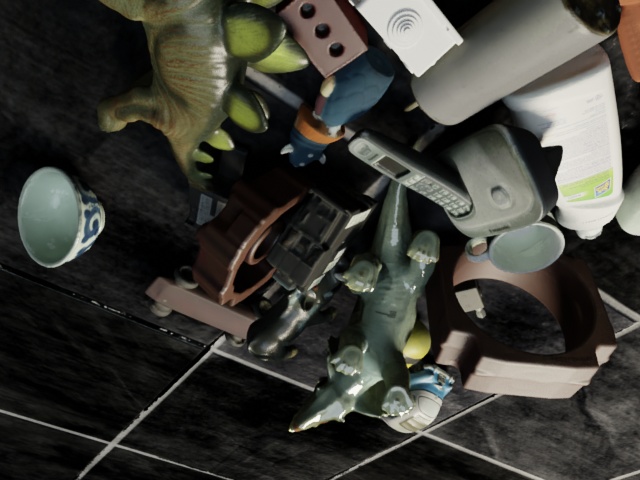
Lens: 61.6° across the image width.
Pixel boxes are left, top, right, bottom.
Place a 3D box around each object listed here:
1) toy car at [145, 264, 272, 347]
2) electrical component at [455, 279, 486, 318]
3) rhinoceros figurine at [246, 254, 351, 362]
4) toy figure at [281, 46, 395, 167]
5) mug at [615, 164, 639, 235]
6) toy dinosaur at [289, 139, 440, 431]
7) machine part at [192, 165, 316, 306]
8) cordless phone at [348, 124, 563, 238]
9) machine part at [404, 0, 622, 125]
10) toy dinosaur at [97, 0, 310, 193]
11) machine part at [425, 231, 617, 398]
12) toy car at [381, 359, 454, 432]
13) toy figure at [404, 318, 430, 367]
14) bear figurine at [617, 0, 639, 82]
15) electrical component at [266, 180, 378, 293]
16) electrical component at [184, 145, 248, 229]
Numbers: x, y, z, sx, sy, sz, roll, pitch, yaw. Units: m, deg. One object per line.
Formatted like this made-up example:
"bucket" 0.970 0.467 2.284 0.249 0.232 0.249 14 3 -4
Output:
"toy car" -0.163 0.098 0.812 0.202 0.053 0.089 30 125 -29
"electrical component" 0.200 0.094 0.790 0.078 0.045 0.102 -11 133 16
"rhinoceros figurine" -0.030 0.086 0.751 0.190 0.073 0.112 -47 151 6
"toy figure" 0.014 -0.135 0.567 0.064 0.058 0.154 33 133 -19
"mug" 0.401 -0.054 0.615 0.109 0.081 0.107 -1 146 -15
"toy dinosaur" 0.080 0.082 0.706 0.131 0.192 0.404 18 92 -1
"machine part" -0.074 -0.006 0.629 0.056 0.179 0.179 38 135 14
"cordless phone" 0.128 -0.079 0.537 0.184 0.088 0.146 24 166 -13
"machine part" 0.160 -0.167 0.467 0.079 0.079 0.243 26 155 -21
"toy dinosaur" -0.109 -0.206 0.439 0.199 0.105 0.470 13 140 10
"machine part" 0.240 0.089 0.672 0.202 0.201 0.087 6 137 -3
"toy car" 0.157 0.282 0.942 0.162 0.103 0.109 -31 126 32
"toy figure" 0.106 0.190 0.869 0.089 0.082 0.180 5 131 -29
"bear figurine" 0.289 -0.202 0.436 0.195 0.132 0.120 27 116 -29
"electrical component" -0.001 -0.002 0.634 0.058 0.115 0.134 39 110 14
"electrical component" -0.116 -0.056 0.649 0.075 0.048 0.119 25 135 -2
